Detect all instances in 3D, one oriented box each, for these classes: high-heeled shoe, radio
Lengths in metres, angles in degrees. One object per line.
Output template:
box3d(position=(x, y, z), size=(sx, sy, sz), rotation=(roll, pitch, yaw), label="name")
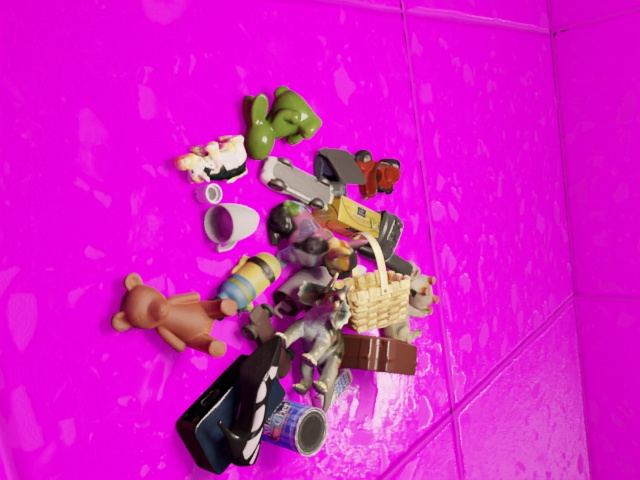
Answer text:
box3d(position=(-0.117, 0.329, 1.091), size=(0.249, 0.086, 0.145), rotation=(-53, 129, -31), label="high-heeled shoe")
box3d(position=(-0.183, 0.356, 1.127), size=(0.229, 0.073, 0.131), rotation=(-45, 120, -40), label="radio")

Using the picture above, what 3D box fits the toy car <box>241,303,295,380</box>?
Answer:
box3d(position=(-0.118, 0.232, 1.212), size=(0.089, 0.053, 0.201), rotation=(-51, 129, -41), label="toy car")

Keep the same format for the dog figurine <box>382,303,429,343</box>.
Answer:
box3d(position=(0.196, 0.204, 1.538), size=(0.190, 0.121, 0.172), rotation=(39, 57, -23), label="dog figurine")

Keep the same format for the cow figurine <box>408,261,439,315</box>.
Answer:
box3d(position=(0.278, 0.132, 1.612), size=(0.085, 0.127, 0.194), rotation=(-58, 142, -30), label="cow figurine")

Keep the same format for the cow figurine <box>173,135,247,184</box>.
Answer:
box3d(position=(-0.222, -0.152, 1.102), size=(0.167, 0.068, 0.098), rotation=(-32, 118, -42), label="cow figurine")

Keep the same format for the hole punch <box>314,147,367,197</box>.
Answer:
box3d(position=(0.041, -0.170, 1.384), size=(0.142, 0.092, 0.116), rotation=(-5, 62, -45), label="hole punch")

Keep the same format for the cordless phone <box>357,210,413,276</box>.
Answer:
box3d(position=(0.206, 0.013, 1.506), size=(0.184, 0.089, 0.146), rotation=(35, 63, -20), label="cordless phone")

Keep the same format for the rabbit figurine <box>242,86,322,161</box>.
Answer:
box3d(position=(-0.104, -0.256, 1.198), size=(0.170, 0.121, 0.159), rotation=(-45, 118, -21), label="rabbit figurine")

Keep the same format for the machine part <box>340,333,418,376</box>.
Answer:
box3d(position=(0.131, 0.291, 1.373), size=(0.201, 0.201, 0.087), rotation=(18, 74, -45), label="machine part")

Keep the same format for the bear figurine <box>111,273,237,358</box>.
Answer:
box3d(position=(-0.271, 0.138, 0.997), size=(0.195, 0.132, 0.120), rotation=(37, 60, -47), label="bear figurine")

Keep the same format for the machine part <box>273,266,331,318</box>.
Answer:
box3d(position=(-0.032, 0.104, 1.292), size=(0.243, 0.079, 0.079), rotation=(-41, 118, -38), label="machine part")

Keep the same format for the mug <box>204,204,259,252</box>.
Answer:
box3d(position=(-0.181, -0.027, 1.136), size=(0.107, 0.081, 0.109), rotation=(-16, 125, -55), label="mug")

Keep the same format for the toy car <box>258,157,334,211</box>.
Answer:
box3d(position=(-0.052, -0.132, 1.272), size=(0.201, 0.056, 0.073), rotation=(24, 72, -31), label="toy car")

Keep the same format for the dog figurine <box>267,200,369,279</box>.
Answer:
box3d(position=(-0.003, -0.004, 1.223), size=(0.108, 0.219, 0.191), rotation=(-27, 110, -48), label="dog figurine")

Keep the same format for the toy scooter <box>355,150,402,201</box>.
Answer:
box3d(position=(0.160, -0.170, 1.508), size=(0.184, 0.075, 0.135), rotation=(9, 82, -43), label="toy scooter")

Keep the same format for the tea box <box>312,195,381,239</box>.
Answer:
box3d(position=(0.069, -0.055, 1.391), size=(0.169, 0.098, 0.068), rotation=(22, 72, -43), label="tea box")

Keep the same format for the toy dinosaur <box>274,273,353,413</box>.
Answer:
box3d(position=(0.007, 0.240, 1.244), size=(0.192, 0.131, 0.404), rotation=(-48, 147, -34), label="toy dinosaur")

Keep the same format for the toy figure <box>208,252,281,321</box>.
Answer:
box3d(position=(-0.156, 0.098, 1.148), size=(0.180, 0.089, 0.082), rotation=(-43, 128, -41), label="toy figure")
